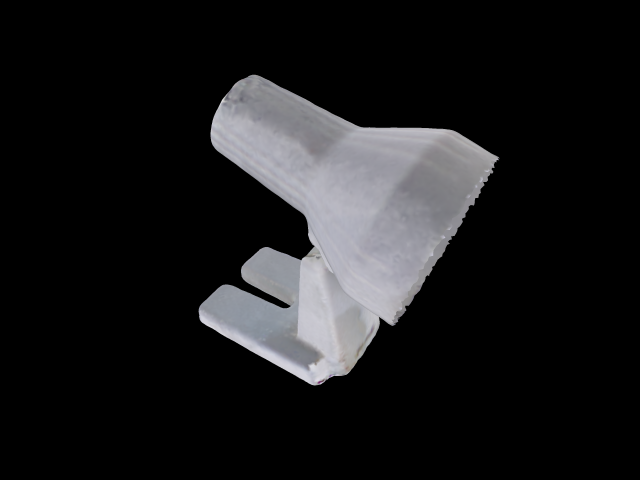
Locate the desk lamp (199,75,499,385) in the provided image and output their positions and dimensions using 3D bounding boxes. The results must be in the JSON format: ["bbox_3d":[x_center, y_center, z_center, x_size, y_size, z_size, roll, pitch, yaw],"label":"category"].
[{"bbox_3d":[0.004,0.001,0.400,0.202,0.214,0.118,22,45,24],"label":"desk lamp"}]
